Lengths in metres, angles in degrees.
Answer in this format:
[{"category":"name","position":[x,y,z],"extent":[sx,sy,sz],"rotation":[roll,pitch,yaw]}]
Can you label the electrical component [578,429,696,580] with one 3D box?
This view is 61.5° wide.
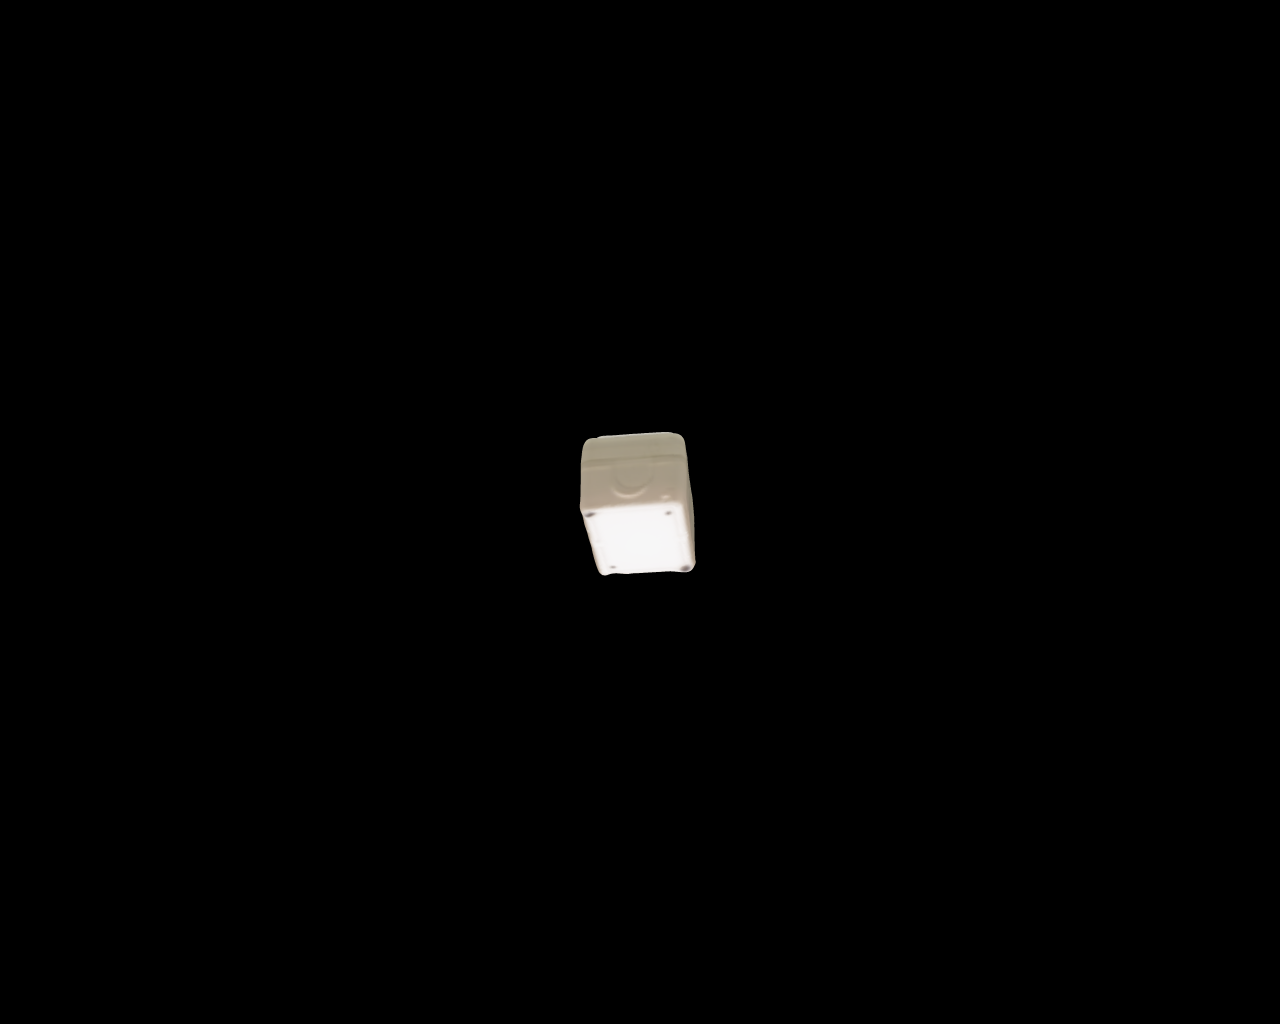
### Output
[{"category":"electrical component","position":[0.001,-0.003,0.650],"extent":[0.062,0.061,0.096],"rotation":[-3,-33,5]}]
